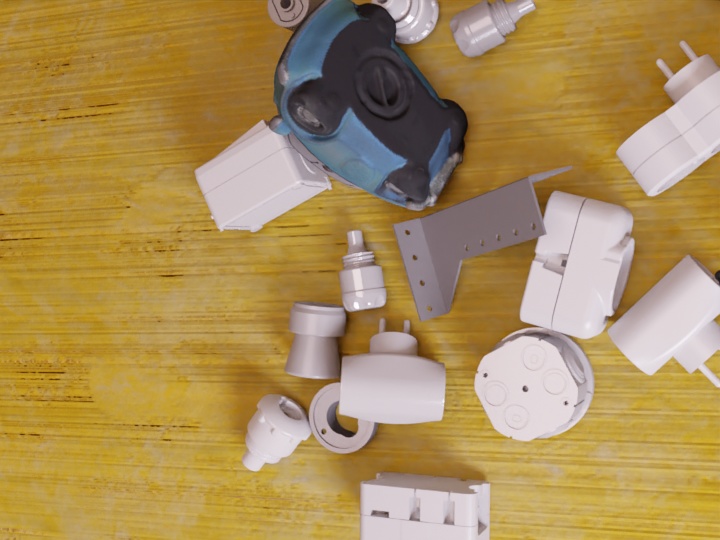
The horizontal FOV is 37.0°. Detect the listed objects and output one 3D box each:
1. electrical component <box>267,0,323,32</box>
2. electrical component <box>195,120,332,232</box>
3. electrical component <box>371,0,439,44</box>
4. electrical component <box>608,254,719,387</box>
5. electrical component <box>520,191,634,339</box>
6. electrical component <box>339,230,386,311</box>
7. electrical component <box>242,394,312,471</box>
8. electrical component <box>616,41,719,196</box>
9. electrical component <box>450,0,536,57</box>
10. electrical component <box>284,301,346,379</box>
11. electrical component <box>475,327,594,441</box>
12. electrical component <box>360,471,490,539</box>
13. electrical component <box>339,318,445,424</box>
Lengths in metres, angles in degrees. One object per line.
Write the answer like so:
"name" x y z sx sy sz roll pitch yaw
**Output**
"electrical component" -0.043 -0.199 0.828 0.044 0.065 0.044 1 91 22
"electrical component" -0.083 -0.072 0.849 0.096 0.062 0.061 -28 81 20
"electrical component" 0.028 -0.196 0.800 0.048 0.062 0.048 0 91 23
"electrical component" 0.225 0.044 0.735 0.077 0.044 0.079 -47 75 16
"electrical component" 0.156 -0.003 0.757 0.059 0.054 0.095 16 97 21
"electrical component" 0.000 0.000 0.832 0.035 0.035 0.061 -11 85 22
"electrical component" -0.072 0.133 0.859 0.048 0.048 0.062 43 112 16
"electrical component" 0.231 -0.120 0.725 0.138 0.052 0.073 -38 77 18
"electrical component" 0.099 -0.182 0.787 0.061 0.035 0.035 -24 82 18
"electrical component" -0.035 0.054 0.841 0.045 0.045 0.055 7 93 22
"electrical component" 0.125 0.082 0.773 0.080 0.051 0.080 1 91 22
"electrical component" 0.049 0.187 0.807 0.089 0.050 0.055 1 91 22
"electrical component" 0.025 0.073 0.814 0.077 0.043 0.079 4 62 0
